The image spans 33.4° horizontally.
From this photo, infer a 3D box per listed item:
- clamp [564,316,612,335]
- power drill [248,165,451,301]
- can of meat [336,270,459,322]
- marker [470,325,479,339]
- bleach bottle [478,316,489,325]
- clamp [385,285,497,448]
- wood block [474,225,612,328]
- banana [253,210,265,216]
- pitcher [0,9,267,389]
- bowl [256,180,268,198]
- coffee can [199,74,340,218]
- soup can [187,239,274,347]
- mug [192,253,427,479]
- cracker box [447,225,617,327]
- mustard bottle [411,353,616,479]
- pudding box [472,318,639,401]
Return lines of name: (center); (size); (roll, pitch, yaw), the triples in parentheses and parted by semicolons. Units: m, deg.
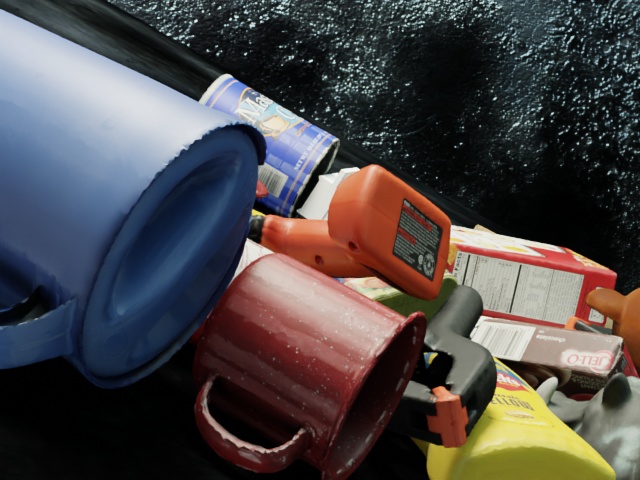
clamp: (0.295, 0.113, 0.894); (0.210, 0.036, 0.164); (24, 9, -2)
power drill: (-0.029, -0.009, 0.657); (0.188, 0.057, 0.184); (2, -18, 38)
can of meat: (0.041, 0.035, 0.798); (0.101, 0.057, 0.084); (-14, 37, -30)
marker: (0.093, 0.078, 0.779); (0.120, 0.020, 0.020); (-12, 36, -39)
bleach bottle: (0.167, 0.103, 0.898); (0.250, 0.068, 0.103); (20, 11, -35)
clamp: (0.044, 0.071, 0.610); (0.171, 0.120, 0.039); (-86, 157, -76)
wood block: (0.258, 0.074, 1.250); (0.205, 0.090, 0.091); (27, 10, -20)
banana: (0.002, 0.018, 0.864); (0.197, 0.037, 0.069); (10, 53, -46)
pitcher: (-0.160, -0.041, 0.494); (0.243, 0.145, 0.149); (29, -4, 17)
bowl: (-0.124, -0.053, 0.852); (0.162, 0.055, 0.162); (29, 9, -5)
coffee can: (-0.064, -0.097, 1.132); (0.140, 0.103, 0.102); (31, 9, 6)
soup can: (-0.047, 0.032, 0.589); (0.102, 0.068, 0.068); (27, 10, -21)
mug: (-0.013, 0.064, 0.502); (0.082, 0.093, 0.117); (27, 43, 19)
cracker box: (0.155, 0.032, 1.033); (0.213, 0.072, 0.164); (10, 7, -3)
mustard bottle: (0.094, 0.106, 0.644); (0.096, 0.058, 0.192); (9, 13, -14)
pudding box: (0.172, 0.102, 0.763); (0.114, 0.039, 0.090); (8, -37, 41)
